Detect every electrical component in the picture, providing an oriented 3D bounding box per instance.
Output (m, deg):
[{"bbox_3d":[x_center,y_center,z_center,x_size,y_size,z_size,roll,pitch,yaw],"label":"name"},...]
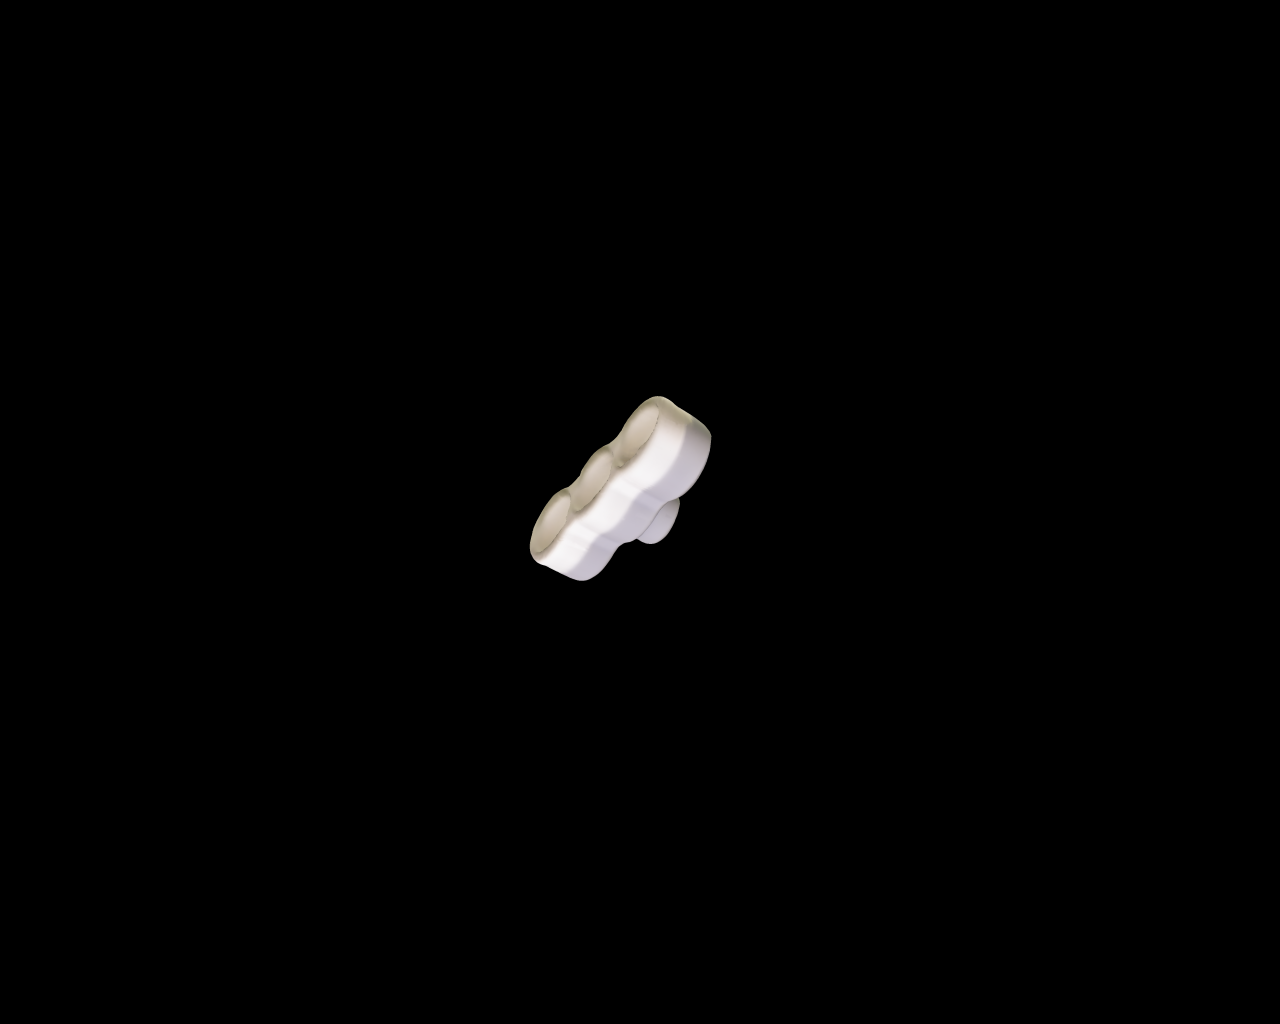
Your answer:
[{"bbox_3d":[0.001,-0.003,0.650,0.073,0.052,0.138,30,-54,-24],"label":"electrical component"}]
